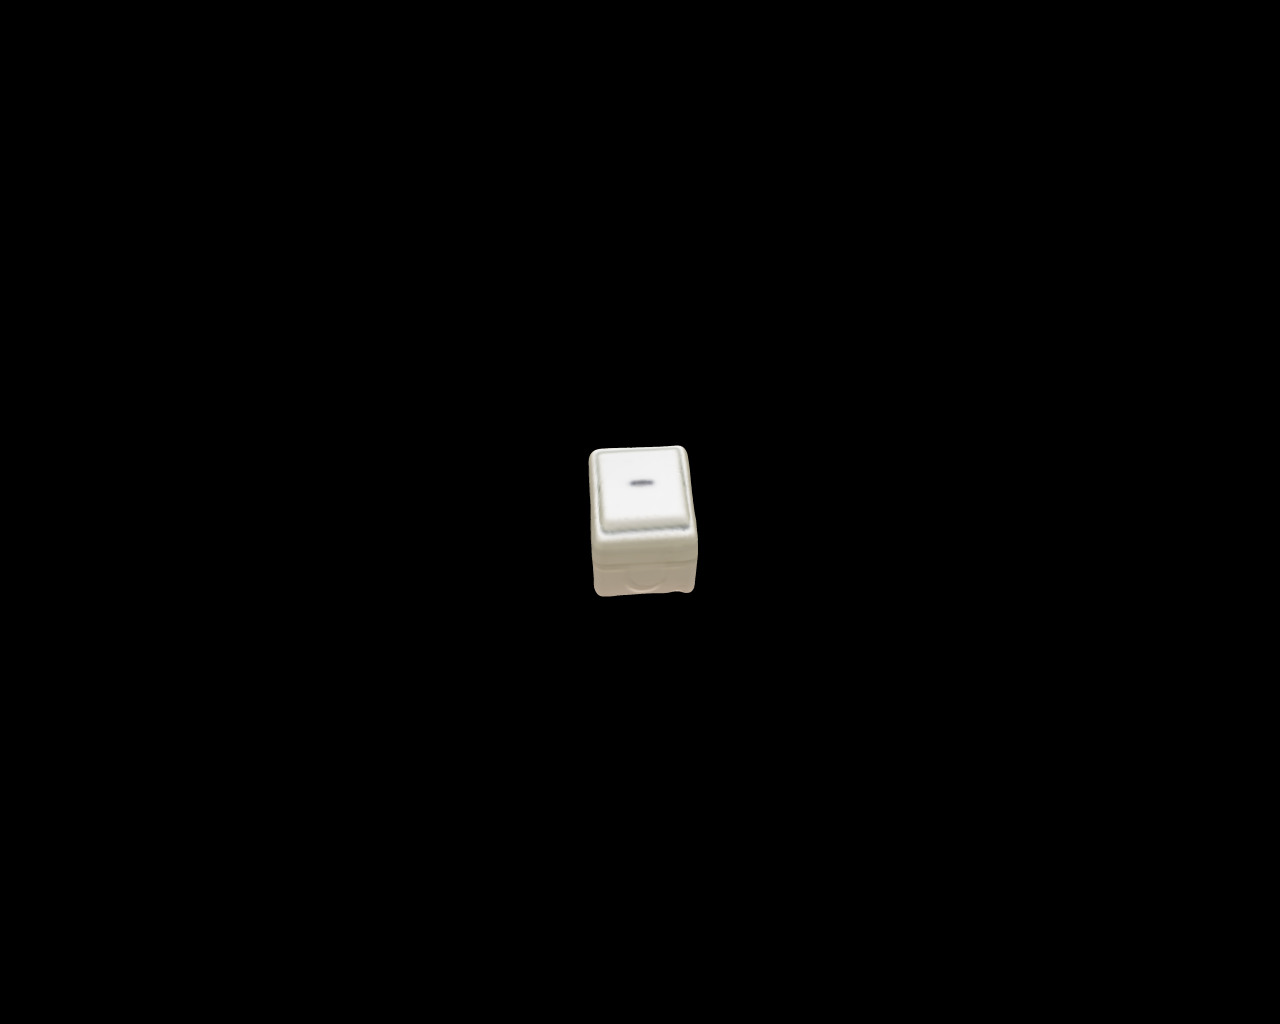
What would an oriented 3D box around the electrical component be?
[{"bbox_3d":[0.001,-0.003,0.650,0.062,0.096,0.061,-2,-43,-2],"label":"electrical component"}]
